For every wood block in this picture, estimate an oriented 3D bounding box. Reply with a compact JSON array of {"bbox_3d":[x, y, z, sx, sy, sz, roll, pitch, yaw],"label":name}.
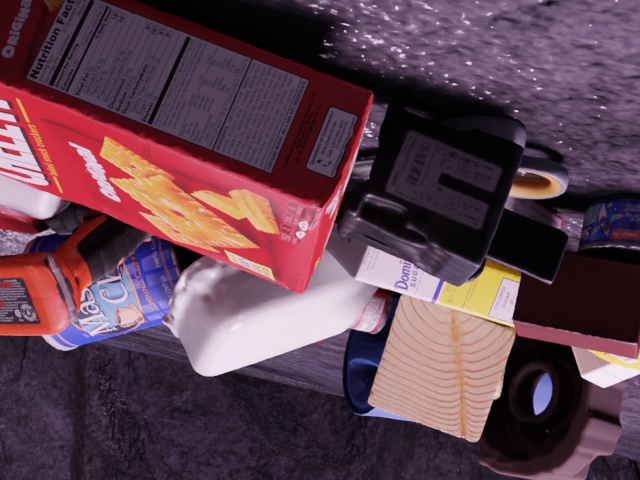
[{"bbox_3d":[0.108,0.089,0.886,0.090,0.091,0.206,19,-174,9],"label":"wood block"}]

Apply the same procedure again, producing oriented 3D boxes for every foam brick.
[{"bbox_3d":[0.164,0.038,0.665,0.078,0.051,0.053,11,168,17],"label":"foam brick"}]

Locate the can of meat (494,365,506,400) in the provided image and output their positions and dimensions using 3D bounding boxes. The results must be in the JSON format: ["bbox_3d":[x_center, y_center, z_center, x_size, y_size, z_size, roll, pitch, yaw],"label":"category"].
[{"bbox_3d":[0.138,0.099,1.028,0.084,0.102,0.057,10,167,7],"label":"can of meat"}]

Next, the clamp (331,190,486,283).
[{"bbox_3d":[-0.001,-0.026,0.694,0.164,0.036,0.210,42,156,-29],"label":"clamp"}]

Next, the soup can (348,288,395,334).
[{"bbox_3d":[0.009,0.043,0.969,0.102,0.068,0.069,13,169,-17],"label":"soup can"}]

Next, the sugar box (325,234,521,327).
[{"bbox_3d":[0.098,0.022,0.792,0.176,0.048,0.093,19,-171,-19],"label":"sugar box"}]

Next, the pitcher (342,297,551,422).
[{"bbox_3d":[0.153,0.142,1.192,0.242,0.149,0.145,14,154,-22],"label":"pitcher"}]

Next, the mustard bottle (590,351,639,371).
[{"bbox_3d":[0.245,0.055,0.749,0.096,0.058,0.192,31,169,-4],"label":"mustard bottle"}]

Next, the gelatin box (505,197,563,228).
[{"bbox_3d":[0.105,-0.015,0.703,0.073,0.030,0.089,1,164,44],"label":"gelatin box"}]

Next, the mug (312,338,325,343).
[{"bbox_3d":[-0.034,0.056,1.049,0.081,0.093,0.117,11,168,-13],"label":"mug"}]

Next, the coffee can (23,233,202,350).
[{"bbox_3d":[-0.168,0.029,0.914,0.140,0.103,0.102,-15,160,14],"label":"coffee can"}]

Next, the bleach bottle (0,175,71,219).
[{"bbox_3d":[-0.289,-0.086,0.721,0.251,0.068,0.102,19,-172,-3],"label":"bleach bottle"}]

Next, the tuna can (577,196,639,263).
[{"bbox_3d":[0.205,0.001,0.663,0.086,0.034,0.086,13,168,2],"label":"tuna can"}]

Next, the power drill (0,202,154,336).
[{"bbox_3d":[-0.183,0.001,0.786,0.185,0.057,0.187,-5,-156,35],"label":"power drill"}]

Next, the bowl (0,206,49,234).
[{"bbox_3d":[-0.279,-0.045,0.928,0.162,0.055,0.162,13,168,3],"label":"bowl"}]

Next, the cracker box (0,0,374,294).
[{"bbox_3d":[-0.090,-0.054,0.554,0.213,0.072,0.164,21,163,1],"label":"cracker box"}]

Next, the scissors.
[{"bbox_3d":[0.071,-0.040,0.652,0.096,0.016,0.202,23,165,-20],"label":"scissors"}]
